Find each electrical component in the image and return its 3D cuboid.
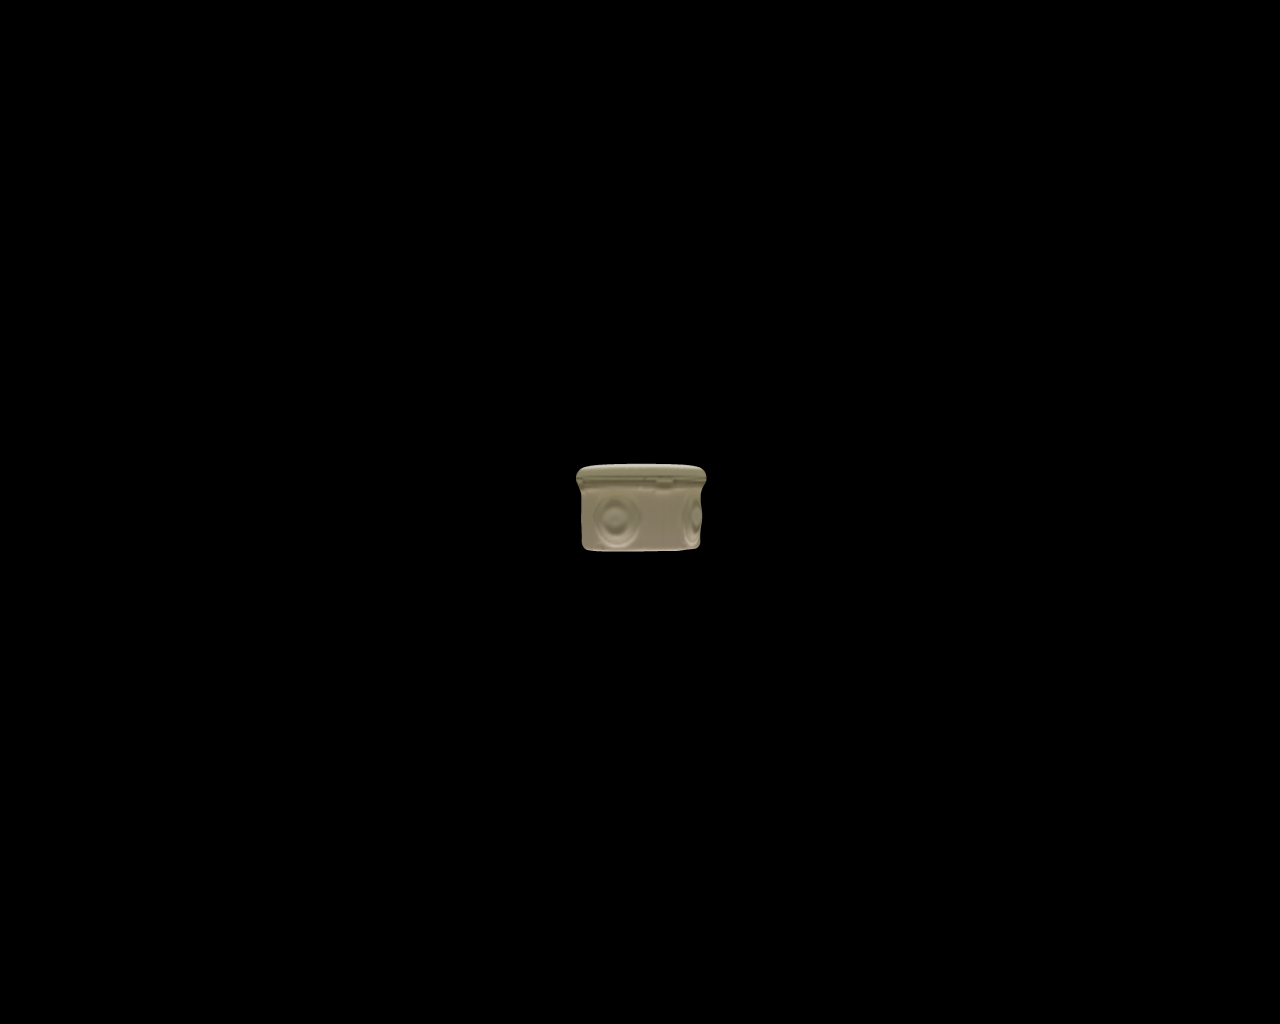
[{"bbox_3d":[0.001,-0.003,0.650,0.080,0.051,0.080,0,0,0],"label":"electrical component"}]
